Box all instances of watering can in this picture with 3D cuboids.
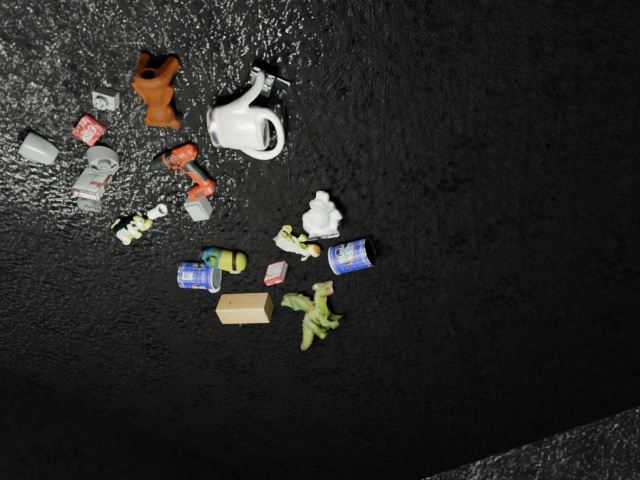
[{"bbox_3d":[-0.220,-0.353,1.476,0.224,0.106,0.340,4,147,8],"label":"watering can"}]

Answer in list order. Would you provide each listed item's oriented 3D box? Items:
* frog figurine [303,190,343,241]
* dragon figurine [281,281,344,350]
[{"bbox_3d":[0.005,-0.087,1.721,0.137,0.123,0.159,-5,95,27],"label":"frog figurine"},{"bbox_3d":[-0.051,0.298,2.094,0.242,0.124,0.403,42,127,-3],"label":"dragon figurine"}]
